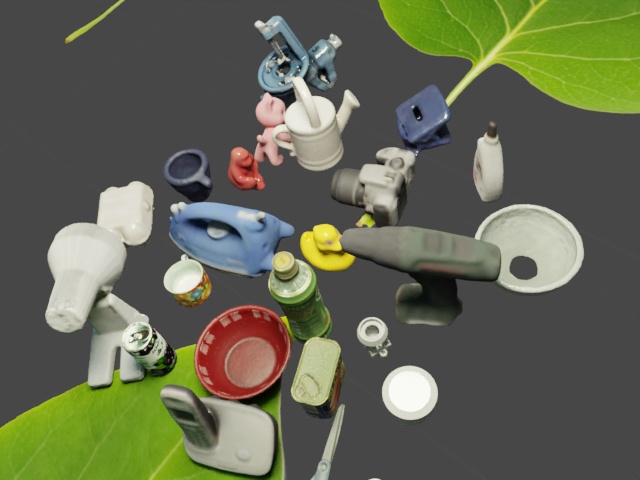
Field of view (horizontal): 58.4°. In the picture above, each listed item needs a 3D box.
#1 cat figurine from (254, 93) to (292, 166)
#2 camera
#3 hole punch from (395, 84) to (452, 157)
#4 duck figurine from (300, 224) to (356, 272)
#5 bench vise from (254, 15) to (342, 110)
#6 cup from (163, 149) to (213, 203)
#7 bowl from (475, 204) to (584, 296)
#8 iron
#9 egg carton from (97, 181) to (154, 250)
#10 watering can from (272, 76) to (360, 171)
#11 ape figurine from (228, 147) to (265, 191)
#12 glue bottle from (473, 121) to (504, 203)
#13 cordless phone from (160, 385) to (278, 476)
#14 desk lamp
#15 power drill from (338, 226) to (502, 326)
[{"bbox_3d":[-0.103,-0.237,1.178,0.067,0.118,0.128,7,59,17],"label":"cat figurine"},{"bbox_3d":[0.096,-0.110,1.062,0.136,0.101,0.143,13,60,20],"label":"camera"},{"bbox_3d":[0.202,-0.237,1.130,0.101,0.091,0.108,-17,55,1],"label":"hole punch"},{"bbox_3d":[0.009,0.004,1.012,0.104,0.086,0.077,21,63,24],"label":"duck figurine"},{"bbox_3d":[-0.058,-0.400,1.215,0.121,0.220,0.208,31,68,28],"label":"bench vise"},{"bbox_3d":[-0.244,-0.114,1.139,0.117,0.095,0.092,32,68,28],"label":"cup"},{"bbox_3d":[0.335,0.028,0.934,0.167,0.075,0.167,-5,56,8],"label":"bowl"},{"bbox_3d":[-0.186,-0.023,1.038,0.257,0.142,0.119,9,59,18],"label":"iron"},{"bbox_3d":[-0.383,-0.046,1.138,0.107,0.069,0.150,-13,55,3],"label":"egg carton"},{"bbox_3d":[-0.011,-0.237,1.112,0.173,0.194,0.100,-39,57,-14],"label":"watering can"},{"bbox_3d":[-0.152,-0.147,1.143,0.076,0.092,0.078,7,58,17],"label":"ape figurine"},{"bbox_3d":[0.295,-0.144,0.998,0.037,0.173,0.078,-15,55,2],"label":"glue bottle"},{"bbox_3d":[-0.142,0.262,0.810,0.147,0.185,0.094,4,58,14],"label":"cordless phone"},{"bbox_3d":[-0.368,0.107,0.944,0.118,0.214,0.203,-12,55,4],"label":"desk lamp"},{"bbox_3d":[0.154,0.053,0.874,0.229,0.209,0.075,0,57,12],"label":"power drill"}]
